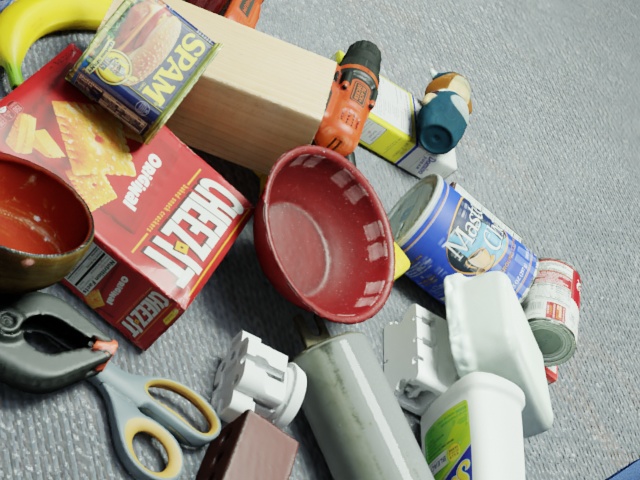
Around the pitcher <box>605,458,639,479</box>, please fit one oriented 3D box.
[{"bbox_3d":[0.272,0.250,0.897,0.144,0.243,0.149,5,46,-41],"label":"pitcher"}]

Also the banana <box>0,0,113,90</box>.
[{"bbox_3d":[-0.243,-0.195,0.973,0.069,0.037,0.197,59,35,-14],"label":"banana"}]

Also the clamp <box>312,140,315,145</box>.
[{"bbox_3d":[-0.074,-0.150,1.097,0.209,0.036,0.164,10,50,-35],"label":"clamp"}]

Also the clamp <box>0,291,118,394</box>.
[{"bbox_3d":[-0.226,0.071,0.731,0.171,0.039,0.120,21,50,-17],"label":"clamp"}]

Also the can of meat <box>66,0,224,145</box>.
[{"bbox_3d":[-0.141,-0.143,0.859,0.084,0.058,0.102,38,68,-11],"label":"can of meat"}]

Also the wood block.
[{"bbox_3d":[-0.100,-0.142,0.969,0.206,0.090,0.090,20,46,-7],"label":"wood block"}]

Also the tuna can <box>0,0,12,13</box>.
[{"bbox_3d":[-0.309,-0.235,0.941,0.086,0.034,0.086,26,41,-26],"label":"tuna can"}]

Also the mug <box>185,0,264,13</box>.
[{"bbox_3d":[-0.096,-0.290,1.166,0.093,0.082,0.117,28,41,-25],"label":"mug"}]

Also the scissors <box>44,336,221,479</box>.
[{"bbox_3d":[-0.165,0.111,0.779,0.201,0.016,0.096,29,43,-16],"label":"scissors"}]

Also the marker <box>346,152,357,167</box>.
[{"bbox_3d":[0.037,-0.050,1.130,0.020,0.020,0.121,17,45,-34],"label":"marker"}]

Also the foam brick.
[{"bbox_3d":[-0.057,0.176,0.795,0.051,0.053,0.078,37,37,-13],"label":"foam brick"}]

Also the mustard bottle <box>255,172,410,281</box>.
[{"bbox_3d":[-0.003,-0.023,1.030,0.191,0.058,0.096,51,49,6],"label":"mustard bottle"}]

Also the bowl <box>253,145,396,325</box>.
[{"bbox_3d":[-0.006,0.001,0.935,0.161,0.055,0.162,20,60,-40],"label":"bowl"}]

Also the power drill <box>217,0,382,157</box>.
[{"bbox_3d":[-0.020,-0.190,1.101,0.187,0.057,0.184,33,40,-14],"label":"power drill"}]

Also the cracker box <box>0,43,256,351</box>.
[{"bbox_3d":[-0.172,-0.040,0.865,0.213,0.072,0.164,41,36,-8],"label":"cracker box"}]

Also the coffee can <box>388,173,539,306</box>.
[{"bbox_3d":[0.140,0.014,1.103,0.140,0.103,0.102,38,37,-13],"label":"coffee can"}]

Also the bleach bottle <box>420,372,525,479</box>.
[{"bbox_3d":[0.133,0.238,0.885,0.068,0.103,0.250,24,40,-21],"label":"bleach bottle"}]

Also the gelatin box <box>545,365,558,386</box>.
[{"bbox_3d":[0.222,0.109,1.159,0.073,0.030,0.089,35,38,-15],"label":"gelatin box"}]

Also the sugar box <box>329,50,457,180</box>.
[{"bbox_3d":[0.078,-0.139,1.234,0.176,0.048,0.093,30,40,-28],"label":"sugar box"}]

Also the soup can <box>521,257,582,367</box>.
[{"bbox_3d":[0.238,0.075,1.122,0.068,0.069,0.102,37,39,-14],"label":"soup can"}]

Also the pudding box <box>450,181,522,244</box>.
[{"bbox_3d":[0.175,0.000,1.206,0.113,0.039,0.090,40,36,-13],"label":"pudding box"}]
